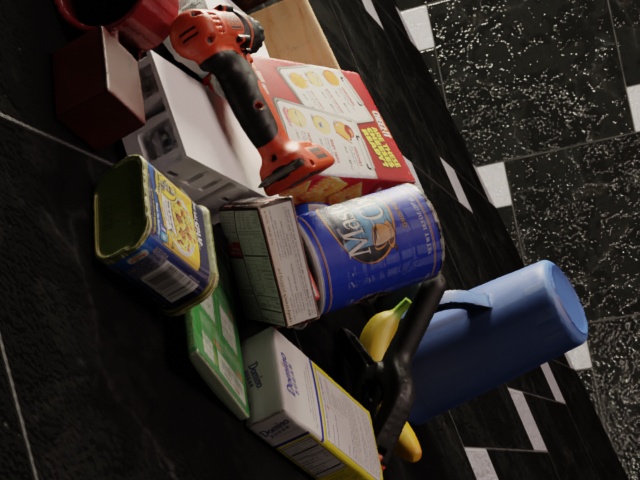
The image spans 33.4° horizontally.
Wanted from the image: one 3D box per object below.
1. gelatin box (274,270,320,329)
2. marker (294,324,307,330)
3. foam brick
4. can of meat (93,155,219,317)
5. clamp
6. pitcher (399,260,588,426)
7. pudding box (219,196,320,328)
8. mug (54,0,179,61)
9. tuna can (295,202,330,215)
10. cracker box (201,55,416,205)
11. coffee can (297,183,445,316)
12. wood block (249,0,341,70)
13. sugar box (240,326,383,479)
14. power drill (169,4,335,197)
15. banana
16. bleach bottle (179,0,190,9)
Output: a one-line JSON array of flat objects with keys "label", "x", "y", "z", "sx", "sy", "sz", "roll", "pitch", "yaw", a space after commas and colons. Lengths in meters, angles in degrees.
[{"label": "gelatin box", "x": -0.040, "y": 0.033, "z": 1.020, "sx": 0.030, "sy": 0.073, "sz": 0.089, "roll": -14, "pitch": 74, "yaw": -27}, {"label": "marker", "x": -0.014, "y": 0.065, "z": 1.139, "sx": 0.020, "sy": 0.020, "sz": 0.121, "roll": 60, "pitch": 16, "yaw": -11}, {"label": "foam brick", "x": -0.179, "y": -0.122, "z": 0.861, "sx": 0.053, "sy": 0.051, "sz": 0.078, "roll": 46, "pitch": 24, "yaw": -48}, {"label": "can of meat", "x": -0.129, "y": -0.005, "z": 0.825, "sx": 0.083, "sy": 0.057, "sz": 0.102, "roll": 44, "pitch": 24, "yaw": -43}, {"label": "clamp", "x": 0.059, "y": 0.144, "z": 1.108, "sx": 0.036, "sy": 0.165, "sz": 0.210, "roll": 31, "pitch": 53, "yaw": -23}, {"label": "pitcher", "x": 0.184, "y": 0.114, "z": 1.273, "sx": 0.145, "sy": 0.243, "sz": 0.149, "roll": 63, "pitch": 24, "yaw": 3}, {"label": "pudding box", "x": -0.046, "y": 0.019, "z": 0.950, "sx": 0.090, "sy": 0.039, "sz": 0.113, "roll": 2, "pitch": -71, "yaw": 61}, {"label": "mug", "x": -0.176, "y": -0.204, "z": 0.947, "sx": 0.081, "sy": 0.093, "sz": 0.117, "roll": 28, "pitch": 54, "yaw": -71}, {"label": "tuna can", "x": -0.007, "y": 0.001, "z": 1.138, "sx": 0.086, "sy": 0.086, "sz": 0.034, "roll": 51, "pitch": 18, "yaw": -36}, {"label": "cracker box", "x": -0.014, "y": -0.115, "z": 1.187, "sx": 0.213, "sy": 0.072, "sz": 0.164, "roll": 0, "pitch": 57, "yaw": -47}, {"label": "coffee can", "x": 0.038, "y": 0.010, "z": 1.062, "sx": 0.103, "sy": 0.140, "sz": 0.103, "roll": 50, "pitch": -31, "yaw": 45}, {"label": "wood block", "x": -0.017, "y": -0.196, "z": 1.369, "sx": 0.091, "sy": 0.090, "sz": 0.206, "roll": 88, "pitch": -22, "yaw": -82}, {"label": "sugar box", "x": -0.007, "y": 0.162, "z": 0.963, "sx": 0.176, "sy": 0.048, "sz": 0.093, "roll": 44, "pitch": 25, "yaw": -40}, {"label": "power drill", "x": -0.060, "y": -0.138, "z": 1.024, "sx": 0.187, "sy": 0.057, "sz": 0.184, "roll": 58, "pitch": 19, "yaw": -1}, {"label": "banana", "x": 0.072, "y": 0.156, "z": 1.177, "sx": 0.037, "sy": 0.070, "sz": 0.198, "roll": 31, "pitch": 45, "yaw": -41}, {"label": "bleach bottle", "x": -0.215, "y": -0.292, "z": 0.998, "sx": 0.250, "sy": 0.068, "sz": 0.102, "roll": 20, "pitch": 46, "yaw": -64}]
